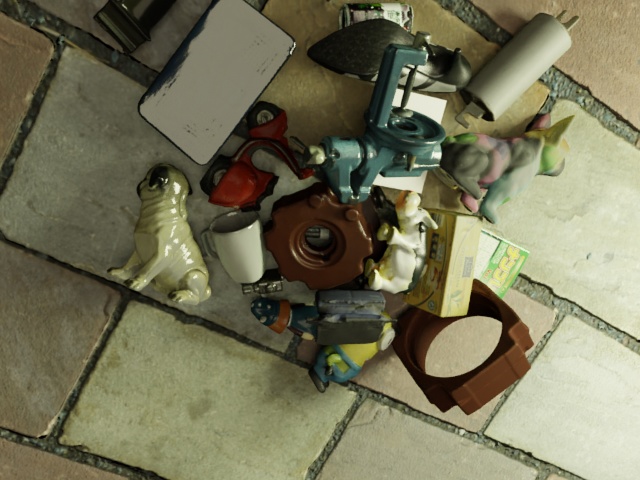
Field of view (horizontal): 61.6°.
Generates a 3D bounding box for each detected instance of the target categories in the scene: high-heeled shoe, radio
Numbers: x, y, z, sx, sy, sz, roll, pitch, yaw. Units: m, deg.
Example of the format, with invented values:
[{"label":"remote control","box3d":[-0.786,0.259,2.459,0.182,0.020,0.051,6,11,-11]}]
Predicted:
[{"label":"high-heeled shoe","box3d":[0.110,-0.267,0.824,0.249,0.145,0.086,5,88,5]},{"label":"radio","box3d":[-0.153,-0.236,0.787,0.131,0.073,0.229,37,96,-18]}]

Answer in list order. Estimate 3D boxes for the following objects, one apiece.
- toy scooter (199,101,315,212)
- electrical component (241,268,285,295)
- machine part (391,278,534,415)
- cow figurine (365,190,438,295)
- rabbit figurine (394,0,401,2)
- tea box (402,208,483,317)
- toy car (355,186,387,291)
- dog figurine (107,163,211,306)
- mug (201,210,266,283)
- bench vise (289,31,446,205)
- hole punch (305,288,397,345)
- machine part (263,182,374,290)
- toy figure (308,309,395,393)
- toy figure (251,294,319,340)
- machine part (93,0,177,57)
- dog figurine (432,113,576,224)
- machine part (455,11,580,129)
[{"label":"toy scooter","box3d":[-0.089,-0.110,0.835,0.135,0.075,0.184,37,94,-13]},{"label":"electrical component","box3d":[-0.085,0.070,0.901,0.094,0.063,0.021,-8,109,-10]},{"label":"machine part","box3d":[0.242,0.179,0.924,0.201,0.202,0.087,-38,123,2]},{"label":"cow figurine","box3d":[0.142,0.007,0.864,0.098,0.068,0.167,17,106,-14]},{"label":"rabbit figurine","box3d":[0.125,-0.459,0.750,0.159,0.121,0.170,-38,95,-2]},{"label":"tea box","box3d":[0.205,0.035,0.907,0.068,0.098,0.169,0,103,-35]},{"label":"toy car","box3d":[0.083,-0.004,0.916,0.089,0.053,0.201,-20,113,0]},{"label":"dog figurine","box3d":[-0.219,-0.006,0.841,0.172,0.121,0.190,28,82,-51]},{"label":"mug","box3d":[-0.137,0.017,0.869,0.110,0.081,0.107,-6,117,16]},{"label":"bench vise","box3d":[0.088,-0.170,0.750,0.224,0.129,0.240,3,126,-17]},{"label":"hole punch","box3d":[0.046,0.112,0.873,0.142,0.115,0.092,3,64,-3]},{"label":"machine part","box3d":[-0.002,-0.003,0.855,0.179,0.056,0.179,2,117,5]},{"label":"toy figure","box3d":[0.054,0.190,0.958,0.180,0.082,0.089,-40,110,6]},{"label":"toy figure","box3d":[-0.049,0.136,0.929,0.154,0.064,0.057,15,113,-16]},{"label":"machine part","box3d":[-0.246,-0.331,0.756,0.139,0.039,0.084,-38,105,4]},{"label":"dog figurine","box3d":[0.310,-0.147,0.890,0.219,0.108,0.191,-45,107,0]},{"label":"machine part","box3d":[0.312,-0.275,0.862,0.243,0.079,0.079,-44,110,6]}]
